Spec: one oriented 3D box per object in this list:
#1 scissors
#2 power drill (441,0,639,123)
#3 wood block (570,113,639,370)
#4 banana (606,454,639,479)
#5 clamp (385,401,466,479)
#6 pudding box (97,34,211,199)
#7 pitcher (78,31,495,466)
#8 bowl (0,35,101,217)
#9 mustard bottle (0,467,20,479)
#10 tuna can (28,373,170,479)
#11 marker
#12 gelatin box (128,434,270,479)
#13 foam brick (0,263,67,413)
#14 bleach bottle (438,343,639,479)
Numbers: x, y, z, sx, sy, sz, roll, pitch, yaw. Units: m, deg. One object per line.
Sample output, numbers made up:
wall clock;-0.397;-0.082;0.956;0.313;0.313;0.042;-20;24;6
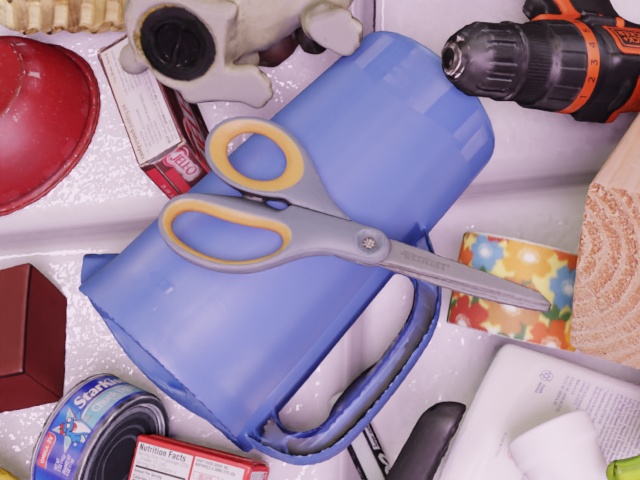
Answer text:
scissors;0.019;-0.015;0.553;0.201;0.016;0.096;4;69;-1
power drill;0.125;-0.147;0.645;0.184;0.057;0.188;1;49;-30
wood block;0.201;-0.025;0.523;0.091;0.090;0.205;15;36;25
banana;0.172;0.055;0.526;0.069;0.037;0.197;11;26;6
clamp;0.019;0.179;0.527;0.210;0.036;0.164;-21;86;22
pudding box;-0.099;-0.072;0.707;0.039;0.090;0.113;-30;56;3
pitcher;-0.004;0.001;0.620;0.242;0.149;0.145;-46;24;-13
bowl;-0.247;-0.097;0.793;0.162;0.055;0.162;-8;60;14
mustard bottle;-0.261;0.130;0.648;0.192;0.096;0.058;22;72;28
tuna can;-0.124;0.122;0.612;0.034;0.086;0.086;19;70;25
marker;0.035;0.138;0.588;0.020;0.020;0.121;-28;57;3
gelatin box;-0.074;0.159;0.596;0.073;0.030;0.089;9;82;23
foam brick;-0.200;0.064;0.690;0.053;0.051;0.078;-12;59;13
bleach bottle;0.190;0.136;0.511;0.251;0.068;0.102;19;67;25
